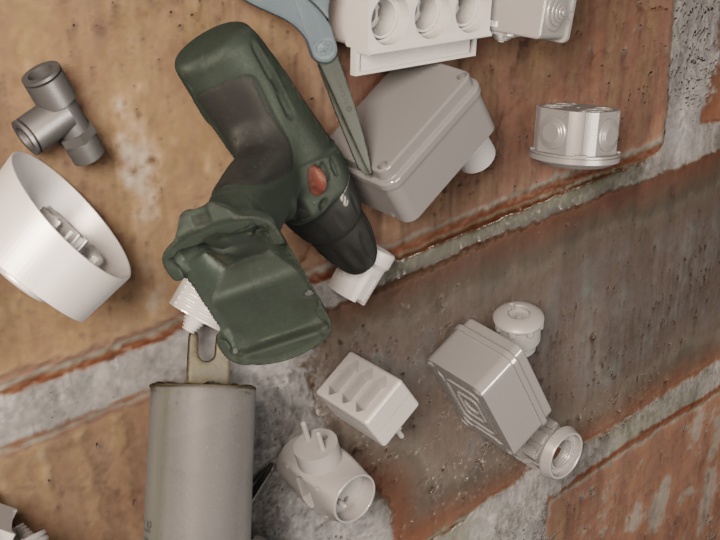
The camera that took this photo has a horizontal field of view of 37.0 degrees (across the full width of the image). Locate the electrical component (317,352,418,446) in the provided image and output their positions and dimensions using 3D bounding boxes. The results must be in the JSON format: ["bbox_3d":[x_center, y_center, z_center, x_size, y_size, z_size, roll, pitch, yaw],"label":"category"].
[{"bbox_3d":[0.014,0.118,0.908,0.047,0.066,0.076,-49,134,-15],"label":"electrical component"}]

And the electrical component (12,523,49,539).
[{"bbox_3d":[-0.208,0.205,0.709,0.043,0.043,0.081,-26,83,-33],"label":"electrical component"}]

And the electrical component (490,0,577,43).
[{"bbox_3d":[0.119,-0.225,0.827,0.048,0.100,0.099,-16,120,-52],"label":"electrical component"}]

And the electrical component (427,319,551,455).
[{"bbox_3d":[0.121,0.108,0.995,0.057,0.078,0.113,-44,133,-15],"label":"electrical component"}]

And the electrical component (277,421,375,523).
[{"bbox_3d":[-0.032,0.156,0.874,0.043,0.077,0.079,-34,129,-27],"label":"electrical component"}]

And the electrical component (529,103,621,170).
[{"bbox_3d":[0.192,-0.120,0.957,0.080,0.080,0.051,-11,110,-40],"label":"electrical component"}]

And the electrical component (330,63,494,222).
[{"bbox_3d":[0.037,-0.102,0.820,0.113,0.078,0.057,-49,137,-15],"label":"electrical component"}]

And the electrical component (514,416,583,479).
[{"bbox_3d":[0.191,0.179,1.108,0.058,0.057,0.078,-54,135,-10],"label":"electrical component"}]

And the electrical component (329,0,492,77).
[{"bbox_3d":[0.033,-0.191,0.786,0.121,0.063,0.078,-17,120,-37],"label":"electrical component"}]

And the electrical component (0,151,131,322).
[{"bbox_3d":[-0.184,-0.018,0.641,0.064,0.099,0.099,-50,135,-5],"label":"electrical component"}]

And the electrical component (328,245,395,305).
[{"bbox_3d":[0.000,0.000,0.861,0.040,0.040,0.046,23,98,-46],"label":"electrical component"}]

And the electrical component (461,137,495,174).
[{"bbox_3d":[0.086,-0.110,0.890,0.044,0.044,0.065,-53,140,-11],"label":"electrical component"}]

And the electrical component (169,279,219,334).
[{"bbox_3d":[-0.102,0.008,0.765,0.043,0.043,0.081,34,84,-46],"label":"electrical component"}]

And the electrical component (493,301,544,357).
[{"bbox_3d":[0.151,0.064,1.028,0.048,0.048,0.062,-30,134,-30],"label":"electrical component"}]

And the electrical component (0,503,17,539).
[{"bbox_3d":[-0.272,0.202,0.675,0.063,0.079,0.121,26,91,-18],"label":"electrical component"}]
